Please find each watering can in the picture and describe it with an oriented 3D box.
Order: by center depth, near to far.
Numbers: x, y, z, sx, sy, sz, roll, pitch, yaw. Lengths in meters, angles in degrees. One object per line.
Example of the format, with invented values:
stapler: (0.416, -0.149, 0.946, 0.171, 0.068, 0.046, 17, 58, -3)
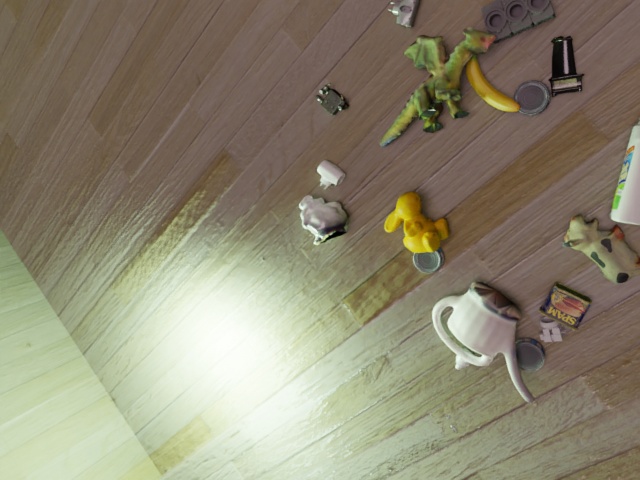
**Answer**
watering can: (0.473, 0.260, 1.405, 0.351, 0.104, 0.220, 37, 116, 26)

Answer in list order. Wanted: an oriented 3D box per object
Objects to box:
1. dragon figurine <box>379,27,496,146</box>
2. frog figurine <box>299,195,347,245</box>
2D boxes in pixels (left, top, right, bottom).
dragon figurine: (0.287, -0.428, 1.387, 0.406, 0.122, 0.245, -19, 73, 45)
frog figurine: (0.005, -0.080, 1.596, 0.137, 0.121, 0.161, -27, 77, -2)
